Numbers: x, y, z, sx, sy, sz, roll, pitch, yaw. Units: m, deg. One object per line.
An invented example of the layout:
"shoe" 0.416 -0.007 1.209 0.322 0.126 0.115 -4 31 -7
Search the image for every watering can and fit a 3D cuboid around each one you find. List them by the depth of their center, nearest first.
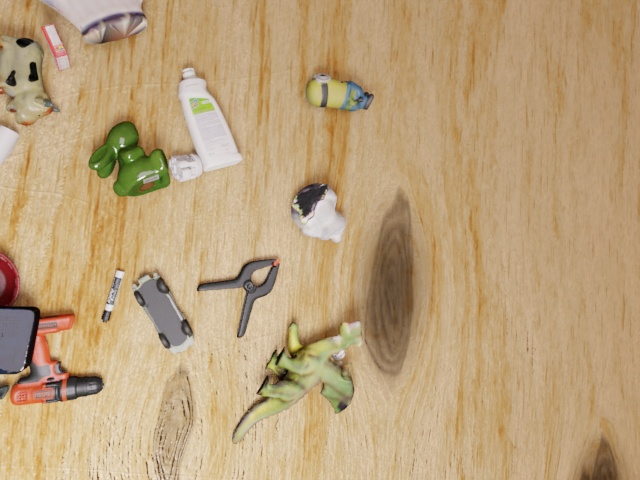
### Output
"watering can" -0.544 -0.550 1.169 0.350 0.103 0.223 -26 96 -20

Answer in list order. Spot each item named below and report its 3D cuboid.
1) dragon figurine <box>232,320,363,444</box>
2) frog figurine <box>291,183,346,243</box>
"dragon figurine" -0.025 0.361 1.274 0.242 0.123 0.409 27 95 -11
"frog figurine" 0.004 -0.068 1.345 0.157 0.123 0.139 42 62 -50
